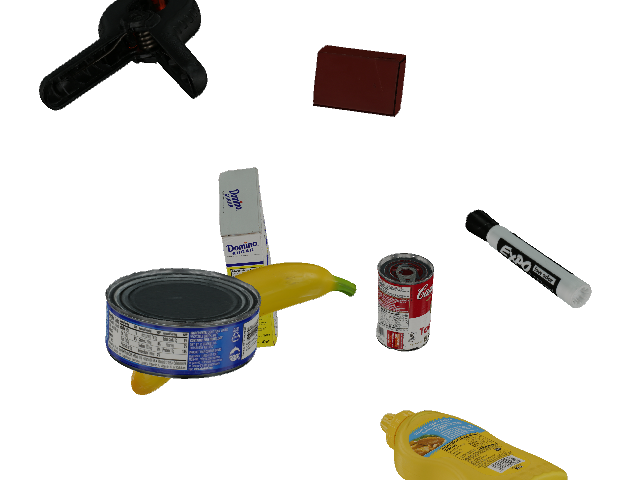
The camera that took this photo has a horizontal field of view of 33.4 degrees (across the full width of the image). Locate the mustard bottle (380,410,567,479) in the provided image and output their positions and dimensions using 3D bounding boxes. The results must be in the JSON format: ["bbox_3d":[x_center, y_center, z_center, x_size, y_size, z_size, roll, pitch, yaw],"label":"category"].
[{"bbox_3d":[0.125,0.203,0.985,0.096,0.058,0.192,-16,25,-36],"label":"mustard bottle"}]

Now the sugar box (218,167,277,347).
[{"bbox_3d":[-0.074,0.021,1.086,0.048,0.093,0.176,-7,-44,0],"label":"sugar box"}]

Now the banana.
[{"bbox_3d":[-0.071,0.063,0.830,0.198,0.069,0.037,-24,35,6],"label":"banana"}]

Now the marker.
[{"bbox_3d":[0.144,0.010,0.759,0.020,0.020,0.121,0,27,-35],"label":"marker"}]

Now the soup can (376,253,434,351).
[{"bbox_3d":[0.102,0.076,1.304,0.068,0.102,0.068,0,30,0],"label":"soup can"}]

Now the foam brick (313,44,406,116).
[{"bbox_3d":[0.036,-0.147,0.979,0.078,0.051,0.053,9,18,9],"label":"foam brick"}]

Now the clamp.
[{"bbox_3d":[-0.124,-0.149,0.796,0.120,0.039,0.171,7,43,12],"label":"clamp"}]

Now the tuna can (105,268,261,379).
[{"bbox_3d":[-0.077,0.045,0.595,0.086,0.034,0.086,4,17,-2],"label":"tuna can"}]
